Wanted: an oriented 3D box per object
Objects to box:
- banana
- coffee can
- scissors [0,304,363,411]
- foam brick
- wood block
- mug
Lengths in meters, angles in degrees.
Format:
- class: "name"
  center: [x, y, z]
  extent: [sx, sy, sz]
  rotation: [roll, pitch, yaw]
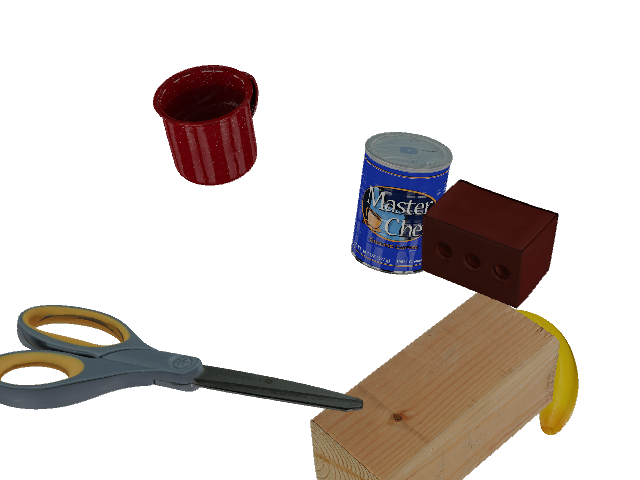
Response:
- class: "banana"
  center: [0.236, 0.130, 1.134]
  extent: [0.069, 0.037, 0.198]
  rotation: [-25, 34, 3]
- class: "coffee can"
  center: [0.095, -0.045, 1.271]
  extent: [0.102, 0.140, 0.103]
  rotation: [5, 28, -3]
- class: "scissors"
  center: [-0.088, 0.074, 0.546]
  extent: [0.202, 0.016, 0.096]
  rotation: [16, 29, 27]
- class: "foam brick"
  center: [0.116, 0.002, 0.740]
  extent: [0.078, 0.053, 0.051]
  rotation: [22, 44, 28]
- class: "wood block"
  center: [0.099, 0.144, 0.906]
  extent: [0.205, 0.090, 0.091]
  rotation: [-33, 50, -26]
- class: "mug"
  center: [-0.098, -0.114, 1.018]
  extent: [0.093, 0.081, 0.117]
  rotation: [20, 50, 26]
